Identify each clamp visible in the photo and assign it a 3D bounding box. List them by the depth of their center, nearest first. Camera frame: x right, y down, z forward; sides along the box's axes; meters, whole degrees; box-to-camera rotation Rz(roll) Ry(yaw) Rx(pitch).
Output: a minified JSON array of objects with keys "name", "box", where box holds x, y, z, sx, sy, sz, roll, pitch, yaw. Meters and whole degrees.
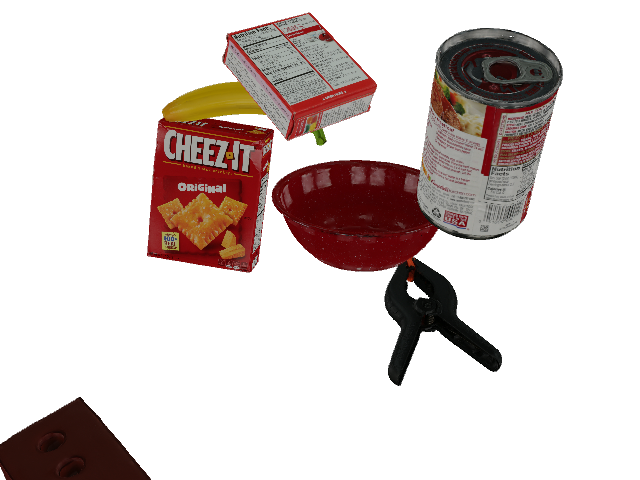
[{"name":"clamp","box":[0.125,0.084,1.148,0.120,0.171,0.039,3,-44,-8]}]

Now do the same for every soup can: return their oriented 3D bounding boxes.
[{"name":"soup can","box":[0.093,-0.058,0.603,0.068,0.068,0.102,2,-45,-2]}]

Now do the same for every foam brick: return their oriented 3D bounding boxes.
[{"name":"foam brick","box":[-0.117,0.128,0.528,0.052,0.051,0.078,-30,42,-25]}]

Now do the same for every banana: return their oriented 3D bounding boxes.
[{"name":"banana","box":[-0.078,-0.150,1.191,0.198,0.037,0.069,9,44,19]}]

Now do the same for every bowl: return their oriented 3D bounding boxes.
[{"name":"bowl","box":[0.037,-0.017,0.949,0.162,0.055,0.162,1,26,-1]}]

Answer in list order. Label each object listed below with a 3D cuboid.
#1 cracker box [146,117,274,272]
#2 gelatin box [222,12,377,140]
[{"name":"cracker box","box":[-0.166,-0.069,1.593,0.164,0.214,0.072,10,20,6]},{"name":"gelatin box","box":[-0.016,-0.118,0.755,0.073,0.089,0.030,-23,-30,-30]}]
